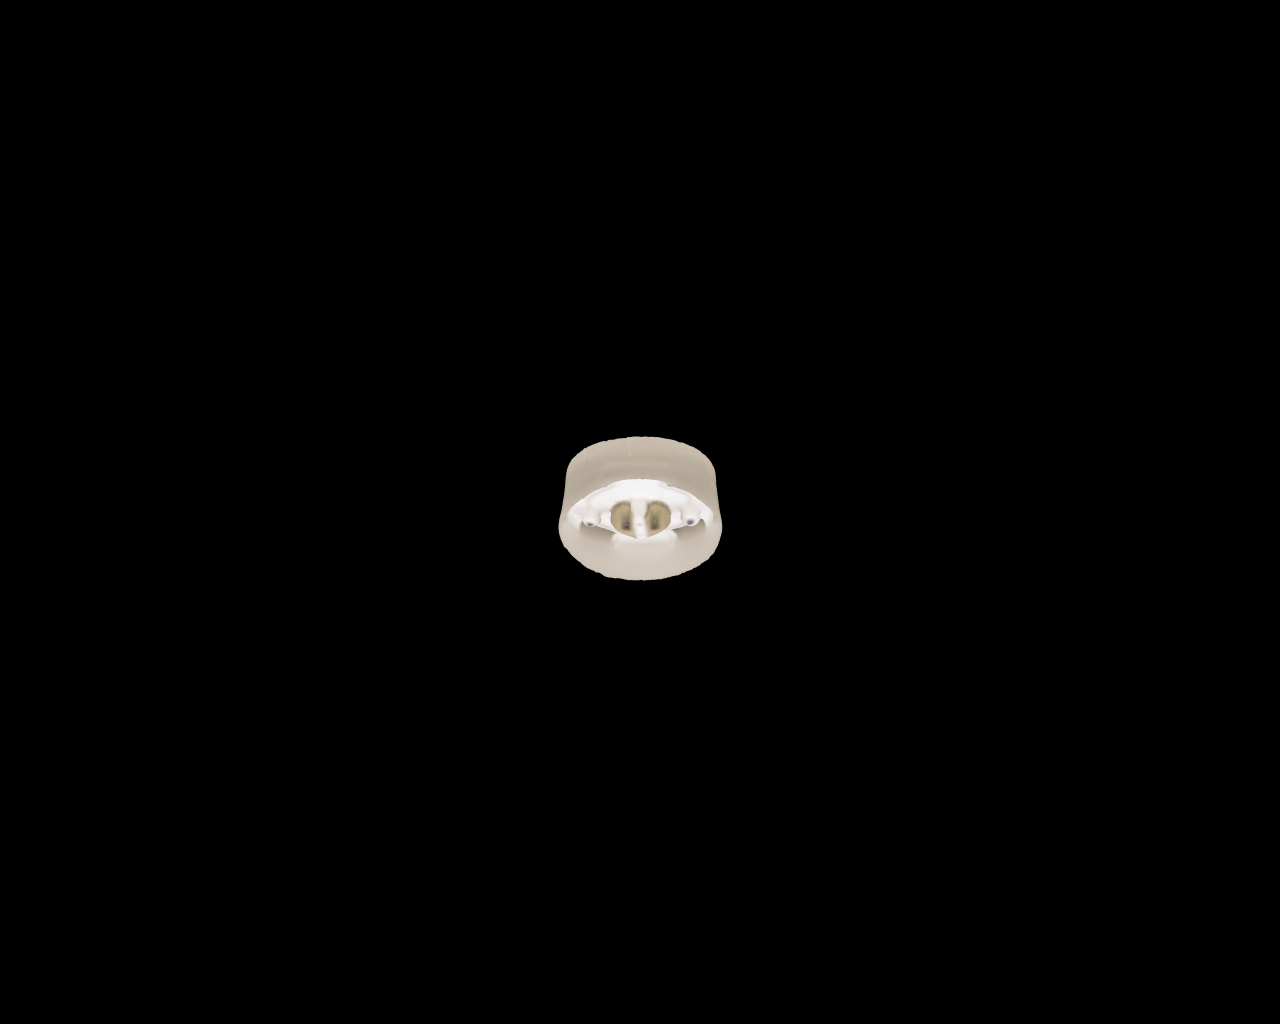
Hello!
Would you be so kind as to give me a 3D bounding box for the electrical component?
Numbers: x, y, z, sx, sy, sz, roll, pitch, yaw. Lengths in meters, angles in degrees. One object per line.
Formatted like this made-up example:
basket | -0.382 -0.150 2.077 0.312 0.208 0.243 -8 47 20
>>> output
electrical component | 0.001 -0.003 0.650 0.099 0.064 0.099 0 -25 0
